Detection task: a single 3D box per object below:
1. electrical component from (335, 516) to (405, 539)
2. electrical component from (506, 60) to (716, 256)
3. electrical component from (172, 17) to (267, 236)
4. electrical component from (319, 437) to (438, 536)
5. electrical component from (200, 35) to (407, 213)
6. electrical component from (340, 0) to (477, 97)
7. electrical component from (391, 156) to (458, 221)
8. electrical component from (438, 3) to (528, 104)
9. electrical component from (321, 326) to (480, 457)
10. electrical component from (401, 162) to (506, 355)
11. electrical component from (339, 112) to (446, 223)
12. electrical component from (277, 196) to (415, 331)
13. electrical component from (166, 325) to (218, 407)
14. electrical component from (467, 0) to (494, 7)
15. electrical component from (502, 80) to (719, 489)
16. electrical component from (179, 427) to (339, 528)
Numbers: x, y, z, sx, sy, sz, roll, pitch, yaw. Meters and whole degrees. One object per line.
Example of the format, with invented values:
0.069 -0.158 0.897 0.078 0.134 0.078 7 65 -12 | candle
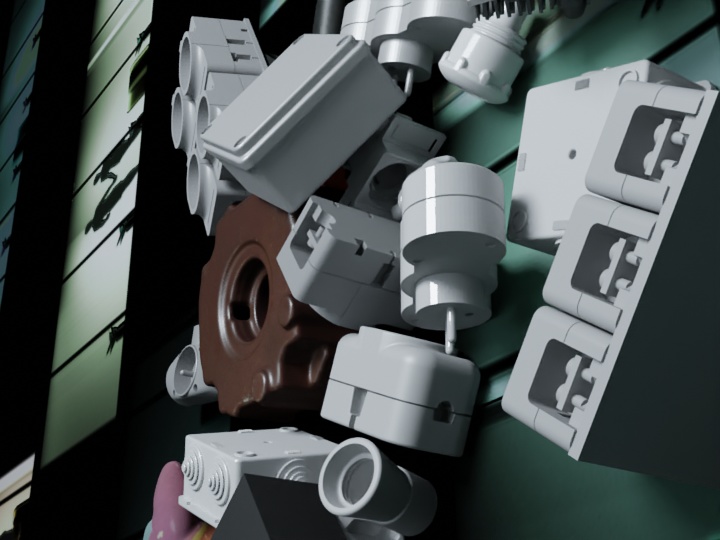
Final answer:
-0.010 0.183 0.640 0.075 0.047 0.083 -52 37 34 | electrical component
0.122 -0.051 0.534 0.100 0.048 0.099 -4 74 57 | electrical component
-0.115 -0.124 0.913 0.186 0.060 0.105 -112 30 -46 | electrical component
0.014 0.126 0.609 0.044 0.065 0.044 -23 50 31 | electrical component
-0.040 -0.099 0.705 0.108 0.056 0.109 -45 23 -7 | electrical component
0.032 -0.149 0.721 0.138 0.052 0.073 -6 71 57 | electrical component
0.041 -0.046 0.677 0.061 0.035 0.035 -30 51 52 | electrical component
0.080 -0.134 0.647 0.062 0.048 0.048 -61 32 8 | electrical component
0.024 0.069 0.632 0.095 0.054 0.059 7 82 59 | electrical component
0.048 0.007 0.574 0.138 0.052 0.073 86 -175 -67 | electrical component
0.016 -0.070 0.722 0.081 0.042 0.063 -57 32 25 | electrical component
0.000 0.000 0.667 0.055 0.089 0.050 -59 34 23 | electrical component
-0.120 0.068 0.874 0.077 0.044 0.079 -20 59 54 | electrical component
0.127 -0.204 0.491 0.186 0.060 0.105 -12 61 17 | electrical component
0.130 0.006 0.454 0.062 0.089 0.150 29 101 59 | electrical component
-0.060 0.134 0.696 0.100 0.100 0.048 6 94 59 | electrical component
